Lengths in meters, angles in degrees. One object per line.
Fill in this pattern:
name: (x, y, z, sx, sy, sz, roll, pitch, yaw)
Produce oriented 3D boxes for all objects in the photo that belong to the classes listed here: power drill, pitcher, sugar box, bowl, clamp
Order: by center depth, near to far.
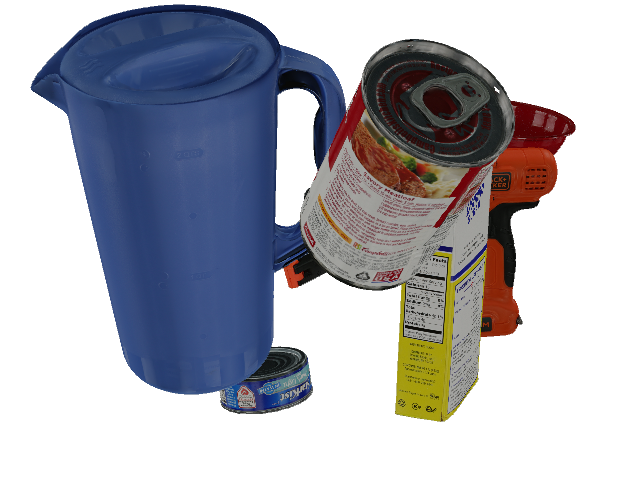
pitcher: (-0.078, -0.020, 0.695, 0.149, 0.243, 0.144, 27, 45, 33)
sugar box: (0.091, 0.036, 0.791, 0.048, 0.176, 0.093, 6, 17, 23)
power drill: (0.126, 0.001, 1.008, 0.184, 0.188, 0.057, -2, 25, -6)
clamp: (0.015, -0.009, 1.202, 0.120, 0.039, 0.171, -5, 37, 27)
bowl: (0.213, -0.120, 1.248, 0.162, 0.055, 0.162, 4, 23, -2)

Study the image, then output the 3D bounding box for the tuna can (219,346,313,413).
tuna can: (-0.051, 0.126, 0.974, 0.086, 0.034, 0.086, -8, 13, 2)

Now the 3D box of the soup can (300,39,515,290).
soup can: (0.036, -0.031, 0.481, 0.068, 0.068, 0.102, 0, -33, -20)
